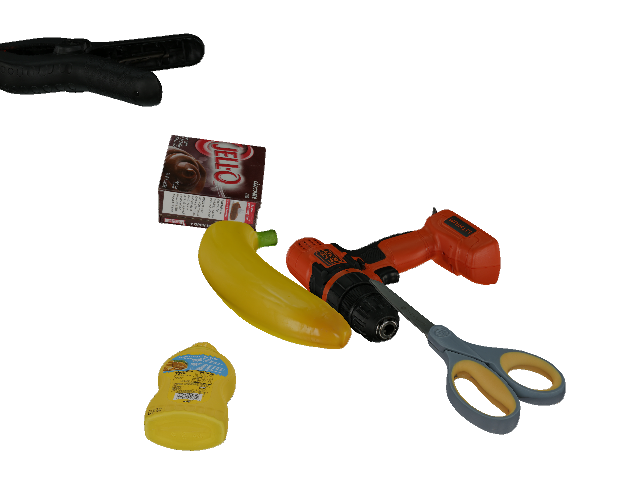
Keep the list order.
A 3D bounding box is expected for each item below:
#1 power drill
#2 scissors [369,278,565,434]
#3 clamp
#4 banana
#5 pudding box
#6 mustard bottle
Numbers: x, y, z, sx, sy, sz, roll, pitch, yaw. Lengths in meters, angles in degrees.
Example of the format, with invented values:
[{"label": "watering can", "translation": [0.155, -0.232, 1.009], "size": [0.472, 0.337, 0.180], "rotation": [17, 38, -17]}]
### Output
[{"label": "power drill", "translation": [0.080, 0.031, 1.051], "size": [0.187, 0.057, 0.185], "rotation": [-13, 29, -23]}, {"label": "scissors", "translation": [0.113, 0.077, 0.815], "size": [0.096, 0.016, 0.202], "rotation": [-6, 31, -15]}, {"label": "clamp", "translation": [-0.173, -0.134, 0.800], "size": [0.172, 0.039, 0.120], "rotation": [9, 22, 17]}, {"label": "banana", "translation": [-0.040, 0.021, 0.687], "size": [0.069, 0.037, 0.198], "rotation": [-5, 21, -15]}, {"label": "pudding box", "translation": [-0.097, -0.052, 0.962], "size": [0.090, 0.039, 0.113], "rotation": [6, 32, -4]}, {"label": "mustard bottle", "translation": [-0.154, 0.180, 1.312], "size": [0.096, 0.058, 0.191], "rotation": [2, 25, 1]}]
